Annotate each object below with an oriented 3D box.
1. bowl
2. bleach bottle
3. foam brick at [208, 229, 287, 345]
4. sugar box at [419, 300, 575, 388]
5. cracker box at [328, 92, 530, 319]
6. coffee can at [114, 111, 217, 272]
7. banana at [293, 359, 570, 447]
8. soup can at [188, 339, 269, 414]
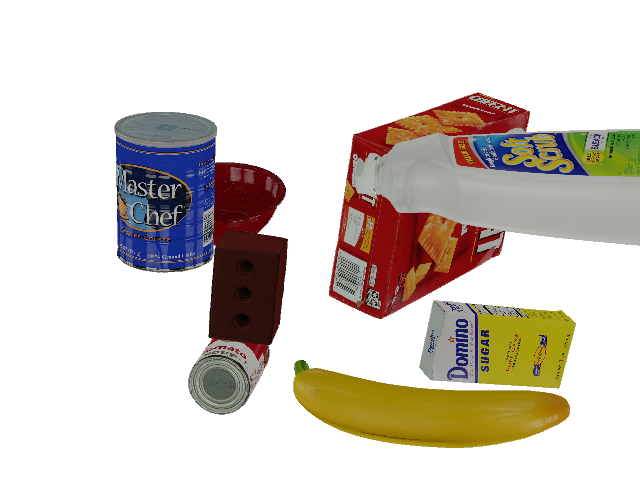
[{"bbox_3d":[-0.124,-0.039,1.329,0.162,0.055,0.162,0,30,0],"label":"bowl"},{"bbox_3d":[0.148,-0.042,0.810,0.251,0.068,0.102,2,36,17],"label":"bleach bottle"},{"bbox_3d":[-0.058,0.037,0.858,0.053,0.078,0.051,6,14,5],"label":"foam brick"},{"bbox_3d":[0.217,0.128,1.307,0.176,0.093,0.048,4,17,-18],"label":"sugar box"},{"bbox_3d":[0.107,-0.037,1.010,0.072,0.164,0.213,26,31,32],"label":"cracker box"},{"bbox_3d":[-0.159,-0.051,1.100,0.103,0.140,0.103,3,23,-1],"label":"coffee can"},{"bbox_3d":[0.060,0.107,0.703,0.198,0.037,0.069,7,32,22],"label":"banana"},{"bbox_3d":[-0.098,0.137,1.151,0.068,0.068,0.102,0,15,9],"label":"soup can"}]
